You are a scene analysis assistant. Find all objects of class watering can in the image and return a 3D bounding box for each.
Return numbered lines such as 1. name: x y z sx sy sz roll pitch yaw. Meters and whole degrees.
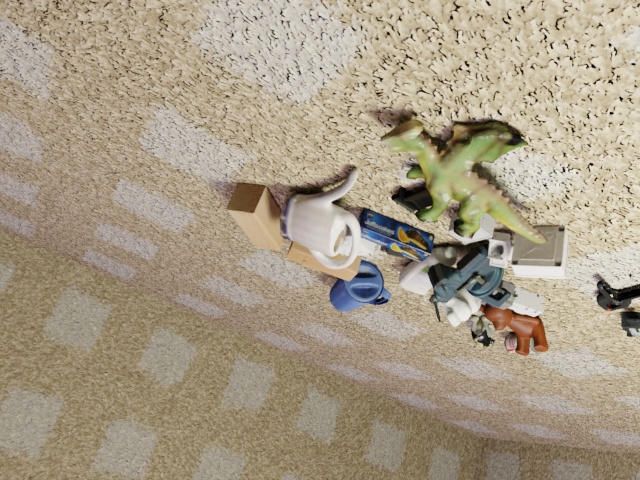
1. watering can: 0.004 -0.066 1.310 0.225 0.106 0.339 20 135 20

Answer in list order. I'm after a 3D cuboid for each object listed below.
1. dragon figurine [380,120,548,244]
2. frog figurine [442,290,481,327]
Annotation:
1. dragon figurine: 0.306 -0.123 0.997 0.410 0.125 0.237 18 147 -2
2. frog figurine: 0.394 0.176 1.467 0.136 0.162 0.121 29 154 -22
